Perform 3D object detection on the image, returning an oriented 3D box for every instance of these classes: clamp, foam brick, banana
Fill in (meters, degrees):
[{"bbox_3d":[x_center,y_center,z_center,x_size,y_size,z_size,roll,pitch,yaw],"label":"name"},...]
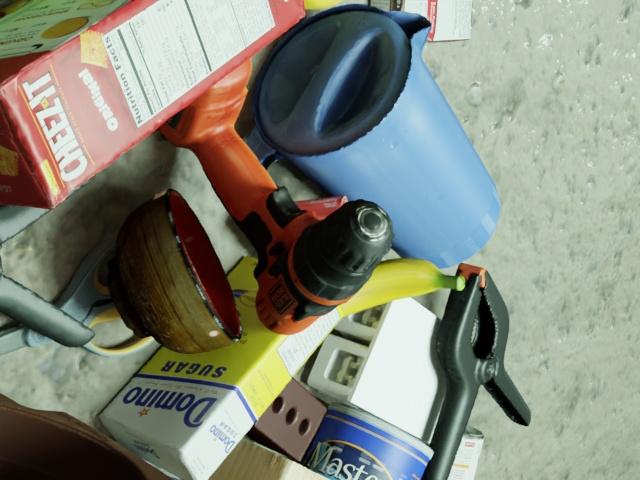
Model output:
[{"bbox_3d":[0.140,0.126,0.999,0.164,0.036,0.210,-33,123,-39],"label":"clamp"},{"bbox_3d":[-0.204,0.021,0.648,0.171,0.039,0.120,-14,96,-42],"label":"clamp"},{"bbox_3d":[-0.041,0.137,0.874,0.053,0.051,0.078,-61,139,-17],"label":"foam brick"},{"bbox_3d":[0.017,0.050,0.884,0.197,0.070,0.037,-19,99,-8],"label":"banana"}]

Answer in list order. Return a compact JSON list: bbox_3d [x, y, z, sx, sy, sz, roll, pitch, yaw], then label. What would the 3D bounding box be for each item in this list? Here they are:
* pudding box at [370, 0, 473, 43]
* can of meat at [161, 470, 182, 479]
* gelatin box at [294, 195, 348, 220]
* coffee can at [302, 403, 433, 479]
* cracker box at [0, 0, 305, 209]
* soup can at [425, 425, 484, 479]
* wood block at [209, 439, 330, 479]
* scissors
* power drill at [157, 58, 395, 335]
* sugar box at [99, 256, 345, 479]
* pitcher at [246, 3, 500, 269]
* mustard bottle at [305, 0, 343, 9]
[{"bbox_3d":[0.091,-0.218,0.928,0.113,0.039,0.090,-15,112,-49],"label":"pudding box"},{"bbox_3d":[-0.142,0.212,0.775,0.083,0.058,0.102,30,78,-47],"label":"can of meat"},{"bbox_3d":[-0.006,0.001,0.840,0.089,0.073,0.030,62,26,-56],"label":"gelatin box"},{"bbox_3d":[0.025,0.229,0.942,0.102,0.103,0.140,42,70,-48],"label":"coffee can"},{"bbox_3d":[-0.134,-0.101,0.581,0.213,0.164,0.072,-46,127,-39],"label":"cracker box"},{"bbox_3d":[0.124,0.239,1.090,0.068,0.069,0.102,12,92,-51],"label":"soup can"},{"bbox_3d":[-0.073,0.268,0.848,0.090,0.091,0.206,39,72,-48],"label":"wood block"},{"bbox_3d":[-0.180,0.042,0.707,0.201,0.016,0.096,4,97,-50],"label":"scissors"},{"bbox_3d":[-0.034,-0.037,0.698,0.057,0.185,0.188,-25,80,-28],"label":"power drill"},{"bbox_3d":[-0.071,0.091,0.791,0.176,0.093,0.048,-47,132,-31],"label":"sugar box"},{"bbox_3d":[0.050,-0.064,0.873,0.242,0.149,0.145,43,53,-51],"label":"pitcher"},{"bbox_3d":[-0.015,-0.219,0.784,0.191,0.058,0.096,-11,102,-48],"label":"mustard bottle"}]
